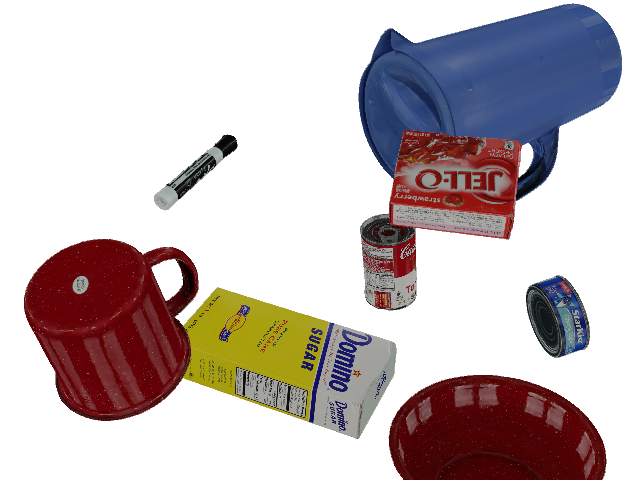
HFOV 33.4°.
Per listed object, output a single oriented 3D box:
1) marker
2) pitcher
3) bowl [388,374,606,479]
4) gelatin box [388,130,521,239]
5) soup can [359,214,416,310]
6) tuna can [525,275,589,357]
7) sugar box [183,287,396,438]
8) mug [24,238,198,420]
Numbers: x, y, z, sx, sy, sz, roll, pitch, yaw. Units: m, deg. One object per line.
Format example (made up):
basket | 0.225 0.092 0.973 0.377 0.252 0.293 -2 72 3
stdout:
marker | -0.122 -0.070 1.066 0.020 0.020 0.121 0 35 40
pitcher | 0.170 -0.133 1.004 0.242 0.149 0.145 -23 46 -29
bowl | 0.132 0.174 0.815 0.162 0.055 0.162 0 33 0
gelatin box | 0.099 -0.042 0.778 0.089 0.073 0.030 7 -37 9
soup can | 0.085 0.028 1.325 0.068 0.102 0.068 -3 33 2
tuna can | 0.258 0.084 1.166 0.033 0.086 0.086 -17 3 -10
sugar box | -0.031 0.102 0.918 0.176 0.048 0.093 13 34 17
mug | -0.128 0.047 0.684 0.117 0.081 0.093 -35 49 -20
